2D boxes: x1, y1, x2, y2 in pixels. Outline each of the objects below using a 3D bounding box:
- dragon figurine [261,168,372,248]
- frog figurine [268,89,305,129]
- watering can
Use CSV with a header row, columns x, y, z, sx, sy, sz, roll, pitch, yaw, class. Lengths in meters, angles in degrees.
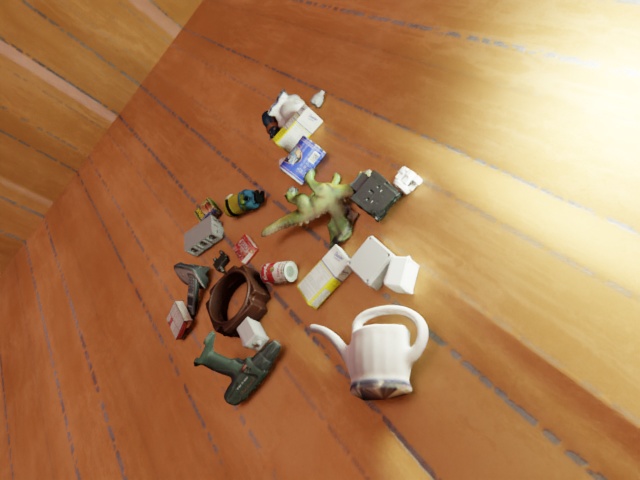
x,y,z,sx,sy,sz,roll,pitch,yaw,class
0.005,-0.081,1.605,0.407,0.121,0.247,-45,52,11,dragon figurine
-0.103,-0.476,1.962,0.160,0.121,0.138,40,85,11,frog figurine
0.110,0.282,1.276,0.345,0.102,0.229,-16,56,33,watering can
